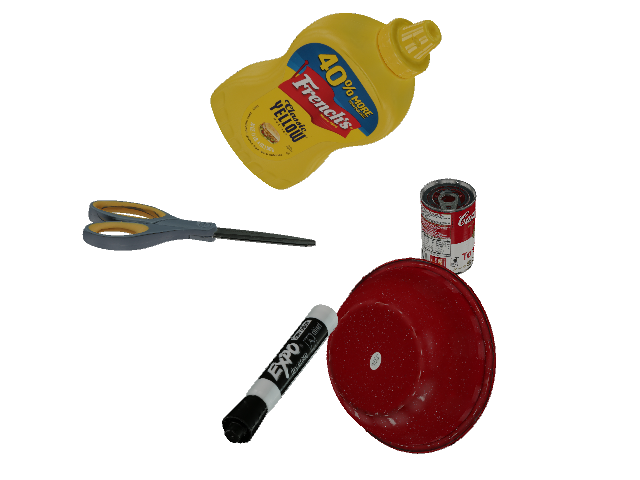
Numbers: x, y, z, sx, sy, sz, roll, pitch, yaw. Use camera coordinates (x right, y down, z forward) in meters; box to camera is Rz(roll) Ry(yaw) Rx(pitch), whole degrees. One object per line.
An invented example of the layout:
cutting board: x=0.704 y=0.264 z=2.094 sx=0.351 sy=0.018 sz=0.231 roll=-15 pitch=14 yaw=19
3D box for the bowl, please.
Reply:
bowl: x=0.059 y=0.095 z=0.865 sx=0.162 sy=0.162 sz=0.055 roll=0 pitch=-2 yaw=39

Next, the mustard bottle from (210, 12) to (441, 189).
mustard bottle: x=0.010 y=-0.110 z=0.776 sx=0.192 sy=0.096 sz=0.058 roll=-24 pitch=16 yaw=41

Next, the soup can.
soup can: x=0.157 y=-0.015 z=1.319 sx=0.068 sy=0.102 sz=0.068 roll=-3 pitch=36 yaw=2

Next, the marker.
marker: x=-0.023 y=0.077 z=0.622 sx=0.020 sy=0.020 sz=0.121 roll=0 pitch=29 yaw=29

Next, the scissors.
scissors: x=-0.113 y=-0.003 z=0.911 sx=0.202 sy=0.016 sz=0.096 roll=12 pitch=23 yaw=14
